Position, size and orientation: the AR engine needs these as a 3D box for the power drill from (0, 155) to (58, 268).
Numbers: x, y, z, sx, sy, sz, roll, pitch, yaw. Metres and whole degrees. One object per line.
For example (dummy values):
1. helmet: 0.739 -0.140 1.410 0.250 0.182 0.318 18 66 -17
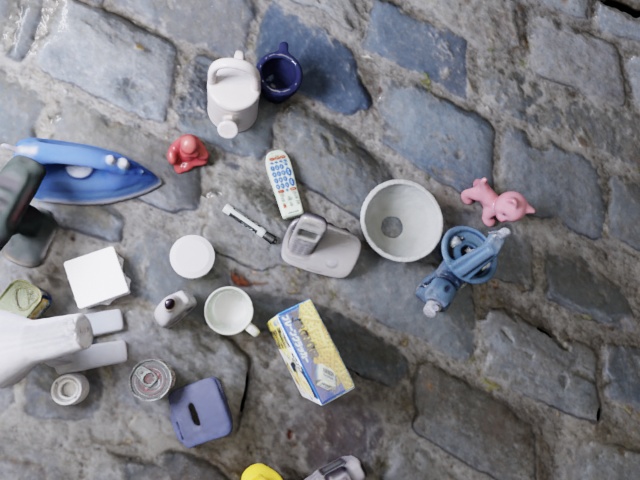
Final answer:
1. power drill: -0.513 -0.018 0.948 0.075 0.208 0.230 20 76 -6

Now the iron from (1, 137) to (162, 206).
1. iron: -0.420 -0.134 1.023 0.258 0.141 0.119 3 78 -10

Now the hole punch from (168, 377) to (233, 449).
1. hole punch: -0.209 0.303 1.000 0.101 0.091 0.108 -20 83 -13

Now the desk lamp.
1. desk lamp: -0.435 0.164 0.923 0.203 0.213 0.118 -10 81 -12

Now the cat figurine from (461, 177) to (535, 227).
1. cat figurine: 0.367 -0.080 1.169 0.128 0.117 0.067 44 75 1

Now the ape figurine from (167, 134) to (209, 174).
1. ape figurine: -0.249 -0.171 1.087 0.078 0.092 0.076 15 76 -7

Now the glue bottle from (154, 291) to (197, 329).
1. glue bottle: -0.252 0.115 0.987 0.078 0.173 0.037 -38 87 -15

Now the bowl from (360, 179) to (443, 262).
1. bowl: 0.155 -0.032 1.142 0.167 0.074 0.167 2 78 -10

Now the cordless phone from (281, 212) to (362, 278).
1. cordless phone: 0.010 0.004 1.051 0.147 0.185 0.094 14 77 -7

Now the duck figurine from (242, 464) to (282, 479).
1. duck figurine: -0.094 0.447 0.995 0.077 0.086 0.104 -29 85 -14

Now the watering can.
1. watering can: -0.159 -0.275 1.072 0.101 0.194 0.173 -14 82 -12

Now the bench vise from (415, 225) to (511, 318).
1. bench vise: 0.278 0.058 1.072 0.121 0.219 0.207 20 76 -5

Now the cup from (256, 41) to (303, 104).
1. cup: -0.084 -0.327 1.147 0.092 0.095 0.118 8 77 -8

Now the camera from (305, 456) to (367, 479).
1. camera: 0.033 0.473 1.005 0.143 0.100 0.137 -25 84 -14
